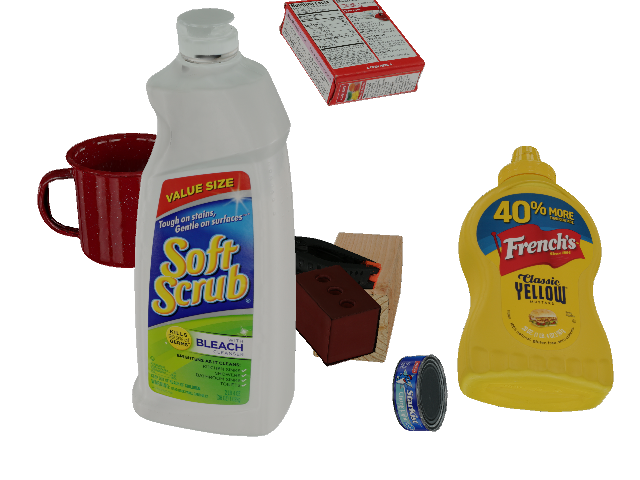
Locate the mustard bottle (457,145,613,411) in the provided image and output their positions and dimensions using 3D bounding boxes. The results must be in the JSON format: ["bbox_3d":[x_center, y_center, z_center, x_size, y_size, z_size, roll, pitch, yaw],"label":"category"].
[{"bbox_3d":[0.142,0.017,0.724,0.096,0.191,0.058,5,-32,0],"label":"mustard bottle"}]

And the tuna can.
[{"bbox_3d":[0.112,0.172,1.205,0.034,0.086,0.086,-5,-2,27],"label":"tuna can"}]

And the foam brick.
[{"bbox_3d":[0.011,0.065,0.952,0.052,0.051,0.078,-13,35,-27],"label":"foam brick"}]

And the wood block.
[{"bbox_3d":[0.051,0.067,1.363,0.091,0.090,0.206,4,21,8],"label":"wood block"}]

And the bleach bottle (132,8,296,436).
[{"bbox_3d":[-0.065,-0.007,0.606,0.103,0.251,0.068,8,32,13],"label":"bleach bottle"}]

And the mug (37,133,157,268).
[{"bbox_3d":[-0.160,-0.030,0.828,0.117,0.081,0.093,-4,25,-11],"label":"mug"}]

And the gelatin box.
[{"bbox_3d":[0.021,-0.139,0.768,0.073,0.089,0.030,-12,-39,-25],"label":"gelatin box"}]

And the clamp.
[{"bbox_3d":[-0.036,0.019,1.149,0.210,0.036,0.164,16,18,-7],"label":"clamp"}]
